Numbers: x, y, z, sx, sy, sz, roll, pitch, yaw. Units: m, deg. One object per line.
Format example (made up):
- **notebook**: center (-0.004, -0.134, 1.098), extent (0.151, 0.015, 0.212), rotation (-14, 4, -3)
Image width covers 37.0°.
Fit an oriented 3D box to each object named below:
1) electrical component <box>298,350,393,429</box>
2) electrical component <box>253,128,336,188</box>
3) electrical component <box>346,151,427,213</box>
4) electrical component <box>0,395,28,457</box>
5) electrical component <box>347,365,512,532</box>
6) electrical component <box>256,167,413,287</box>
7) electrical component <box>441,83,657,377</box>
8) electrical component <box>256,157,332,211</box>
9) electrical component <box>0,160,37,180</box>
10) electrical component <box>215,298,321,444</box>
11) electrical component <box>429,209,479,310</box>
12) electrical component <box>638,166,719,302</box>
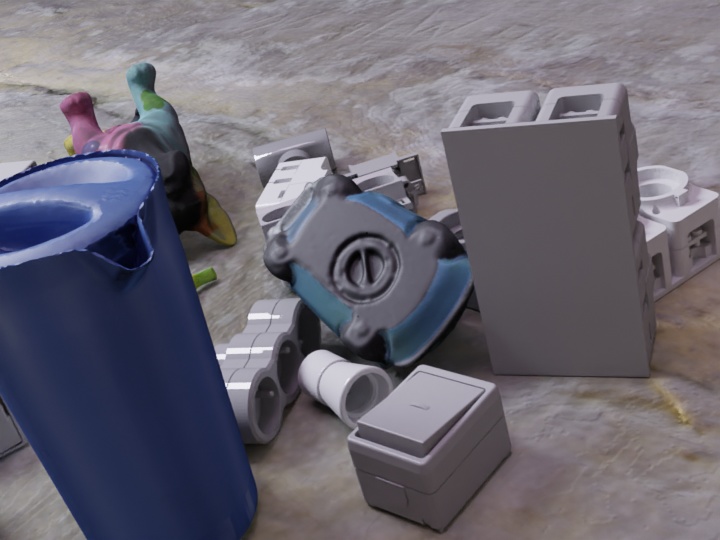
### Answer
- **electrical component**: center (-0.013, 0.079, 0.743), extent (0.044, 0.044, 0.065), rotation (-31, 28, -26)
- **electrical component**: center (-0.064, -0.105, 1.079), extent (0.077, 0.043, 0.079), rotation (-15, 29, 1)
- **electrical component**: center (0.022, -0.072, 0.983), extent (0.081, 0.042, 0.063), rotation (-18, 31, -4)
- **electrical component**: center (-0.291, 0.111, 0.799), extent (0.096, 0.061, 0.061), rotation (-27, 31, -20)
- **electrical component**: center (0.046, 0.099, 0.657), extent (0.062, 0.061, 0.096), rotation (12, 39, 39)
- **electrical component**: center (-0.019, -0.034, 0.910), extent (0.121, 0.063, 0.078), rotation (-18, 21, -5)
- **electrical component**: center (0.129, -0.023, 0.700), extent (0.105, 0.186, 0.060), rotation (-1, 32, 24)
- **electrical component**: center (-0.052, -0.062, 0.993), extent (0.056, 0.050, 0.089), rotation (-6, 31, 17)
- **electrical component**: center (-0.337, -0.033, 1.021), extent (0.056, 0.108, 0.108), rotation (-3, 32, 16)
- **electrical component**: center (-0.085, 0.071, 0.777), extent (0.074, 0.052, 0.138), rotation (-3, 31, 21)
- **electrical component**: center (0.088, -0.011, 0.828), extent (0.095, 0.059, 0.054), rotation (17, 43, 44)
- **electrical component**: center (0.174, -0.042, 0.839), extent (0.105, 0.060, 0.186), rotation (-29, 32, -23)
